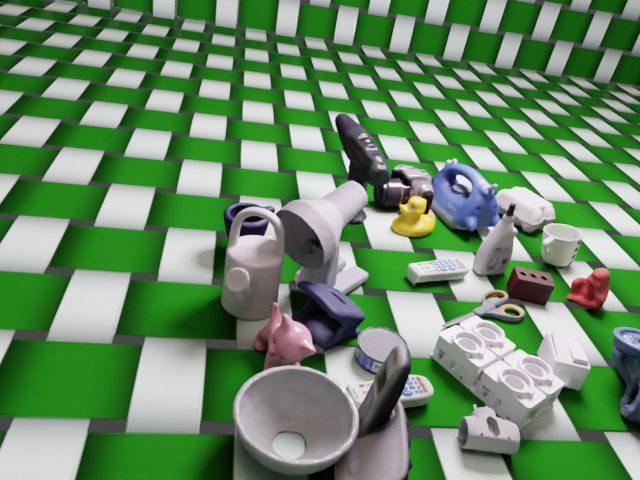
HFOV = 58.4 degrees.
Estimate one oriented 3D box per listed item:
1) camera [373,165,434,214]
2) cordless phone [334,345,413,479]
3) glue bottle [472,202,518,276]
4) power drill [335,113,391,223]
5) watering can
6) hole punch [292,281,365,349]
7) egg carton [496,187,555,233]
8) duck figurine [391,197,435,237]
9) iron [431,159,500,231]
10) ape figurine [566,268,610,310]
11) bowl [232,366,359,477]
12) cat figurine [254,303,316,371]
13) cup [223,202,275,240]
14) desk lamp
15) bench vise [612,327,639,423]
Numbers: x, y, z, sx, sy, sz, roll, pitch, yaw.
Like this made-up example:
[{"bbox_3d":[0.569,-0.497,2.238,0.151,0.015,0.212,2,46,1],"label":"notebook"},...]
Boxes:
[{"bbox_3d":[0.202,-0.136,1.434,0.137,0.101,0.143,-2,34,-20],"label":"camera"},{"bbox_3d":[0.077,0.235,0.725,0.094,0.185,0.147,8,32,-5],"label":"cordless phone"},{"bbox_3d":[0.382,-0.003,1.212,0.078,0.173,0.037,-3,34,-21],"label":"glue bottle"},{"bbox_3d":[0.078,-0.158,1.328,0.076,0.208,0.229,-7,36,-27],"label":"power drill"},{"bbox_3d":[-0.110,0.037,0.971,0.101,0.194,0.172,4,32,-12],"label":"watering can"},{"bbox_3d":[0.017,0.115,0.986,0.101,0.091,0.108,-17,41,-38],"label":"hole punch"},{"bbox_3d":[0.525,-0.081,1.480,0.107,0.069,0.150,-12,39,-33],"label":"egg carton"},{"bbox_3d":[0.224,-0.060,1.335,0.105,0.086,0.077,0,33,-18],"label":"duck figurine"},{"bbox_3d":[0.351,-0.128,1.430,0.119,0.141,0.257,-5,35,-25],"label":"iron"},{"bbox_3d":[0.569,0.097,1.189,0.076,0.092,0.077,4,32,-11],"label":"ape figurine"},{"bbox_3d":[-0.035,0.252,0.767,0.167,0.075,0.167,8,32,-5],"label":"bowl"},{"bbox_3d":[-0.054,0.151,0.880,0.067,0.118,0.127,-4,35,-23],"label":"cat figurine"},{"bbox_3d":[-0.140,-0.019,1.144,0.091,0.095,0.118,32,37,30],"label":"cup"},{"bbox_3d":[0.010,0.004,1.044,0.117,0.213,0.204,30,36,28],"label":"desk lamp"},{"bbox_3d":[0.564,0.184,0.929,0.121,0.220,0.207,6,32,-8],"label":"bench vise"}]
